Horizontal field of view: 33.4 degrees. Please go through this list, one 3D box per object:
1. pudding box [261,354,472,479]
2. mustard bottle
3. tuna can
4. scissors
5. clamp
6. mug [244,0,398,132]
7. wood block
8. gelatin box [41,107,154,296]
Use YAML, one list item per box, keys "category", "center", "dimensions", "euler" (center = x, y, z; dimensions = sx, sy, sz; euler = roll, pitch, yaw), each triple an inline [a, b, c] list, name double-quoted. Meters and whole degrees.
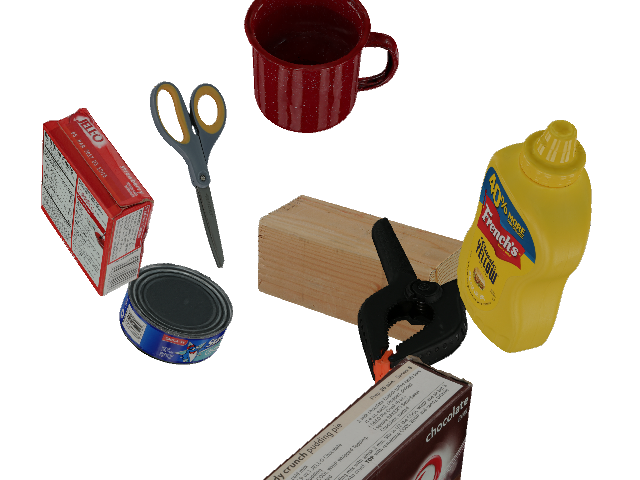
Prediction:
- category: "pudding box"
  center: [0.018, 0.115, 0.457]
  dimensions: [0.039, 0.090, 0.113]
  euler: [24, 40, 29]
- category: "mustard bottle"
  center: [0.144, -0.010, 0.738]
  dimensions: [0.058, 0.096, 0.192]
  euler: [-11, -36, -14]
- category: "tuna can"
  center: [-0.115, 0.058, 0.847]
  dimensions: [0.086, 0.034, 0.086]
  euler: [18, 33, -12]
- category: "scissors"
  center: [-0.117, -0.081, 1.140]
  dimensions: [0.096, 0.202, 0.016]
  euler: [-33, 13, -34]
- category: "clamp"
  center: [0.084, 0.050, 0.945]
  dimensions: [0.165, 0.036, 0.209]
  euler: [17, 40, 27]
- category: "mug"
  center: [0.001, -0.137, 0.817]
  dimensions: [0.117, 0.093, 0.081]
  euler: [-2, -34, -3]
- category: "wood block"
  center: [0.042, 0.029, 1.137]
  dimensions: [0.206, 0.091, 0.090]
  euler: [18, 30, 28]
- category: "gelatin box"
  center: [-0.131, -0.021, 0.620]
  dimensions: [0.030, 0.073, 0.089]
  euler: [-27, -22, -30]
